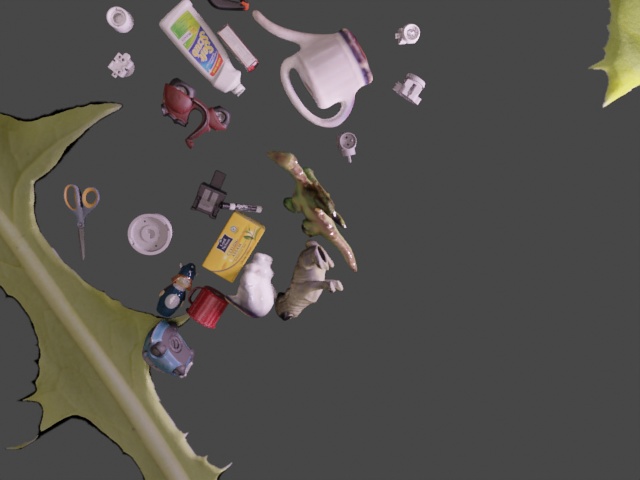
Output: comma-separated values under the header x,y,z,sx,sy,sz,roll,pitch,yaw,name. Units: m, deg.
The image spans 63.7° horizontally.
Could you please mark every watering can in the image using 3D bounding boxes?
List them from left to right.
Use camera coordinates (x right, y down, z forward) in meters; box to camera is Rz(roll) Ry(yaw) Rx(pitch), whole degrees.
x,y,z,sx,sy,sz,roll,pitch,yaw,name
-0.007,-0.462,1.306,0.224,0.105,0.345,-30,101,-2,watering can

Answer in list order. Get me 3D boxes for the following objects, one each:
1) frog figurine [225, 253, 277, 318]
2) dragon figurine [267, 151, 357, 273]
x,y,z,sx,sy,sz,roll,pitch,yaw,name
-0.162,0.123,1.376,0.160,0.124,0.135,-54,134,-5,frog figurine
0.004,-0.066,1.303,0.122,0.244,0.408,-39,99,-3,dragon figurine
